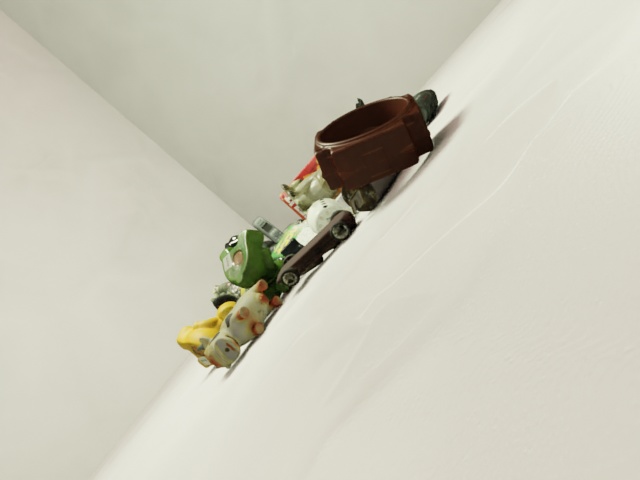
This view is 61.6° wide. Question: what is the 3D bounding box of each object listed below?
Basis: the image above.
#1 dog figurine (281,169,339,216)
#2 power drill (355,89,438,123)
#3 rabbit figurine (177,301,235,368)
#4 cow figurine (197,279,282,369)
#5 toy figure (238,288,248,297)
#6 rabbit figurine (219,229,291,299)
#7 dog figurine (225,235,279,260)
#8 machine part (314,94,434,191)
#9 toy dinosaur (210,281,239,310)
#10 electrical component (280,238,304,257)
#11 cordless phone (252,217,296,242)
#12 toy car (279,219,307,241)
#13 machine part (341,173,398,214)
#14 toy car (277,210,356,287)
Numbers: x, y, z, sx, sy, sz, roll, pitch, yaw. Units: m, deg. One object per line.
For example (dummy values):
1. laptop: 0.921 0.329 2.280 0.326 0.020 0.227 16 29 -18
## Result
1. dog figurine: 0.008 -0.155 1.409 0.190 0.121 0.172 -43 25 -2
2. power drill: 0.197 -0.333 1.374 0.232 0.207 0.085 -71 -20 -61
3. rabbit figurine: -0.254 0.216 1.352 0.162 0.122 0.173 -37 12 48
4. cow figurine: -0.167 0.178 1.082 0.127 0.085 0.195 -38 12 35
5. toy figure: -0.159 0.135 1.362 0.180 0.082 0.089 -24 51 64
6. rabbit figurine: -0.118 0.069 1.222 0.121 0.170 0.159 -49 46 23
7. dog figurine: -0.138 0.030 1.465 0.219 0.108 0.192 -25 41 6
8. machine part: 0.092 -0.182 0.976 0.201 0.087 0.201 -21 24 12
9. toy dinosaur: -0.185 0.116 1.593 0.405 0.131 0.192 -46 16 -21
10. electrical component: -0.047 0.035 1.187 0.048 0.075 0.119 -48 7 -2
11. cordless phone: -0.135 -0.035 1.869 0.146 0.184 0.088 -52 1 -35
12. toy car: -0.056 -0.001 1.516 0.201 0.073 0.056 -44 43 49
13. machine part: 0.107 -0.131 1.057 0.079 0.079 0.243 -44 6 45
14. toy car: -0.007 0.020 1.058 0.202 0.053 0.089 -44 16 13
